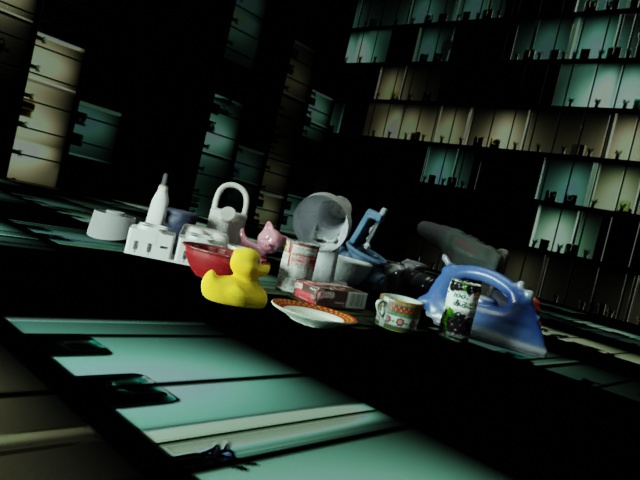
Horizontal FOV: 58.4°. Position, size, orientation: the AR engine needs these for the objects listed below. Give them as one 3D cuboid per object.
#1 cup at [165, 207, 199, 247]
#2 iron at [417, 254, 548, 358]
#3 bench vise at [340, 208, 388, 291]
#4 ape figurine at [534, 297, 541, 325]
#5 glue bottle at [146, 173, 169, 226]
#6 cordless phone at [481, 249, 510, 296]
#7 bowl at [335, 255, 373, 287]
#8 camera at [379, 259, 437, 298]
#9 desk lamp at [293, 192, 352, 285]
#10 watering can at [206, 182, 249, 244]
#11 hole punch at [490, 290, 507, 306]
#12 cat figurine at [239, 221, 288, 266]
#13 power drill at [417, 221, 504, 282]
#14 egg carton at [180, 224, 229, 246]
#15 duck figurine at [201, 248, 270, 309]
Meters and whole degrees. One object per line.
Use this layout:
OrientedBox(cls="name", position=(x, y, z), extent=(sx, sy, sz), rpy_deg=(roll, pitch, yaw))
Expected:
OrientedBox(cls="cup", position=(-0.361, -0.029, 1.412), extent=(0.091, 0.095, 0.118), rpy_deg=(14, 2, 25))
OrientedBox(cls="iron", position=(0.326, 0.121, 1.112), extent=(0.257, 0.141, 0.119), rpy_deg=(15, 3, 35))
OrientedBox(cls="bench vise", position=(0.093, 0.010, 1.521), extent=(0.207, 0.220, 0.122), rpy_deg=(14, 2, 15))
OrientedBox(cls="ape figurine", position=(0.480, 0.175, 1.314), extent=(0.076, 0.092, 0.078), rpy_deg=(14, 2, 24))
OrientedBox(cls="glue bottle", position=(-0.358, -0.064, 1.270), extent=(0.037, 0.173, 0.078), rpy_deg=(13, 2, -10))
OrientedBox(cls="cordless phone", position=(0.442, 0.115, 1.404), extent=(0.094, 0.185, 0.147), rpy_deg=(12, 2, -21))
OrientedBox(cls="bowl", position=(0.041, 0.077, 1.397), extent=(0.167, 0.075, 0.167), rpy_deg=(13, 2, 0))
OrientedBox(cls="camera", position=(0.249, 0.107, 1.534), extent=(0.144, 0.101, 0.136), rpy_deg=(12, 3, -36))
OrientedBox(cls="desk lamp", position=(0.011, 0.004, 1.237), extent=(0.117, 0.213, 0.204), rpy_deg=(14, 2, 13))
OrientedBox(cls="watering can", position=(-0.241, -0.056, 1.513), extent=(0.101, 0.194, 0.172), rpy_deg=(12, 3, -30))
OrientedBox(cls="hole punch", position=(0.408, 0.162, 1.228), extent=(0.100, 0.091, 0.109), rpy_deg=(14, 2, 26))
OrientedBox(cls="cat figurine", position=(-0.149, 0.008, 1.443), extent=(0.127, 0.118, 0.067), rpy_deg=(14, 2, 10))
OrientedBox(cls="power drill", position=(0.317, 0.074, 1.383), extent=(0.228, 0.208, 0.076), rpy_deg=(15, 3, 32))
OrientedBox(cls="egg carton", position=(-0.276, 0.006, 1.350), extent=(0.107, 0.069, 0.150), rpy_deg=(12, 2, -25))
OrientedBox(cls="duck figurine", position=(-0.122, 0.053, 0.859), extent=(0.105, 0.086, 0.077), rpy_deg=(12, 2, -28))
